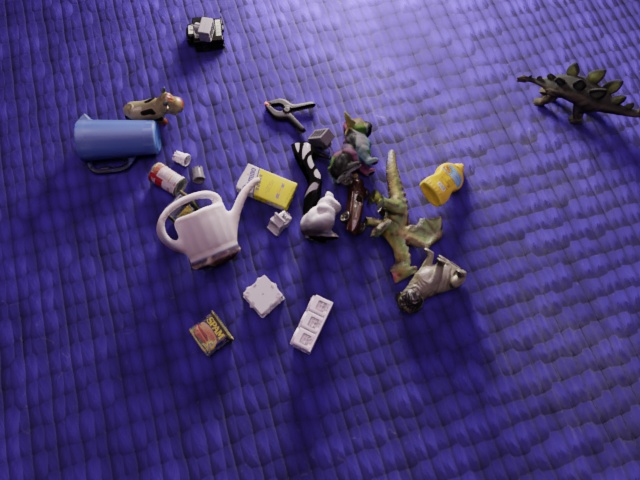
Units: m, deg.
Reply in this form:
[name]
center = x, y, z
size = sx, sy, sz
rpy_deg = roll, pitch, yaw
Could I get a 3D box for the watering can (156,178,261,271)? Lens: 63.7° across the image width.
[watering can]
center = -0.300, -0.047, 1.527
size = 0.350, 0.103, 0.224
rpy_deg = -23, 94, -24

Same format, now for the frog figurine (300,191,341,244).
[frog figurine]
center = 0.005, -0.078, 1.557
size = 0.122, 0.135, 0.162
rpy_deg = 8, 73, -9

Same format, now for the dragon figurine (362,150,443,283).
[dragon figurine]
center = 0.270, -0.069, 1.600
size = 0.242, 0.121, 0.416
rpy_deg = 23, 71, -12
